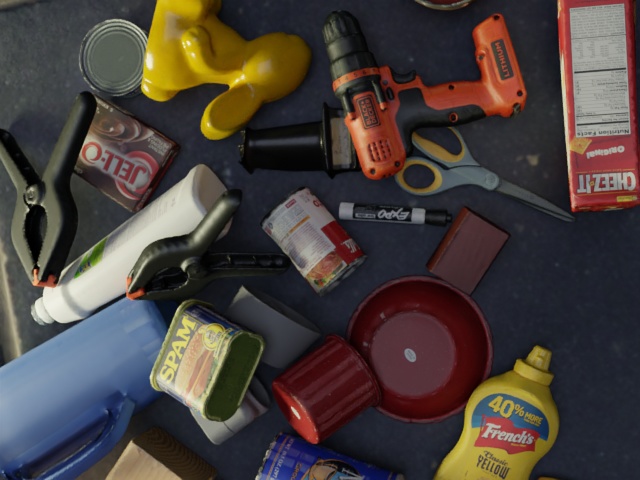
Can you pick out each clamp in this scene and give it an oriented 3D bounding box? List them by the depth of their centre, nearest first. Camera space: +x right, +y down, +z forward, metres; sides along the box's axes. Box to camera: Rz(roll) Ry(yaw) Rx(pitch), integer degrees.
[{"bbox_3d":[-0.118,0.024,1.103,0.172,0.039,0.120,-29,124,20],"label":"clamp"},{"bbox_3d":[-0.296,-0.055,1.165,0.165,0.036,0.210,-22,68,34],"label":"clamp"}]

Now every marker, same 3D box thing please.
[{"bbox_3d":[0.081,-0.027,1.145,0.121,0.020,0.020,4,91,11],"label":"marker"}]

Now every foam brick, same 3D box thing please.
[{"bbox_3d":[0.153,0.011,1.109,0.051,0.053,0.078,32,98,-3],"label":"foam brick"}]

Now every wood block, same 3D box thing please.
[{"bbox_3d":[-0.213,0.319,1.172,0.091,0.090,0.206,35,97,8],"label":"wood block"}]

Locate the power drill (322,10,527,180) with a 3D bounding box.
[{"bbox_3d":[0.107,-0.172,1.108,0.187,0.057,0.184,-17,85,4],"label":"power drill"}]

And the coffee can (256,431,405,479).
[{"bbox_3d":[0.007,0.272,1.120,0.140,0.102,0.103,18,94,11],"label":"coffee can"}]

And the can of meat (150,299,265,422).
[{"bbox_3d":[-0.112,0.123,1.075,0.084,0.057,0.102,25,93,40],"label":"can of meat"}]

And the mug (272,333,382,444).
[{"bbox_3d":[0.005,0.166,1.120,0.081,0.117,0.093,-33,53,-21],"label":"mug"}]

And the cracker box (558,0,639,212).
[{"bbox_3d":[0.272,-0.136,1.033,0.072,0.164,0.214,-3,90,13],"label":"cracker box"}]

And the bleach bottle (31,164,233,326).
[{"bbox_3d":[-0.214,0.018,1.175,0.251,0.102,0.068,-31,112,17],"label":"bleach bottle"}]

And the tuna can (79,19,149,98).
[{"bbox_3d":[-0.224,-0.203,1.198,0.086,0.033,0.086,0,90,12],"label":"tuna can"}]

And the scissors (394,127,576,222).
[{"bbox_3d":[0.162,-0.052,1.131,0.202,0.016,0.096,42,99,8],"label":"scissors"}]

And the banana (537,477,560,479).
[{"bbox_3d":[0.323,0.265,1.093,0.198,0.037,0.069,-11,69,10],"label":"banana"}]

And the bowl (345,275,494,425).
[{"bbox_3d":[0.101,0.118,1.125,0.162,0.055,0.162,0,90,12],"label":"bowl"}]

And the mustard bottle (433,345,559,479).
[{"bbox_3d":[0.193,0.199,1.105,0.096,0.058,0.192,24,95,9],"label":"mustard bottle"}]

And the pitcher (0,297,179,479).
[{"bbox_3d":[-0.250,0.161,1.156,0.243,0.145,0.149,-32,87,7],"label":"pitcher"}]

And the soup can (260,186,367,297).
[{"bbox_3d":[-0.007,0.001,1.139,0.068,0.068,0.102,-42,82,9],"label":"soup can"}]

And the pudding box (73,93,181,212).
[{"bbox_3d":[-0.226,-0.097,1.197,0.113,0.039,0.090,33,98,10],"label":"pudding box"}]
